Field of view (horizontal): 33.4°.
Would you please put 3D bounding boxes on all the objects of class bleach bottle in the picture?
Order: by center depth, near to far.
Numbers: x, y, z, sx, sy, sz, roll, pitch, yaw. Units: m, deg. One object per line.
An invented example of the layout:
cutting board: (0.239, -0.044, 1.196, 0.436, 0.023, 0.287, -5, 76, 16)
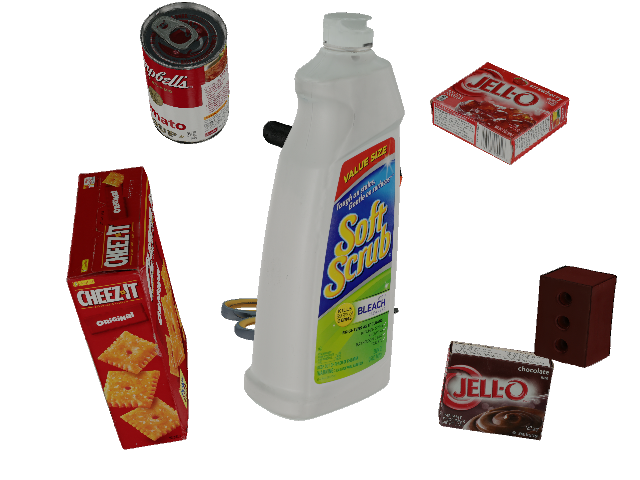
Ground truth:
bleach bottle: (0.005, -0.017, 0.684, 0.102, 0.251, 0.068, -14, 25, -39)

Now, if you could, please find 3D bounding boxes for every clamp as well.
clamp: (0.018, -0.093, 1.133, 0.120, 0.039, 0.172, -15, 36, -23)

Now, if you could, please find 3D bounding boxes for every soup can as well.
soup can: (-0.109, -0.135, 0.873, 0.068, 0.068, 0.102, 0, -31, -4)

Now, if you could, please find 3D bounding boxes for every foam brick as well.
foam brick: (0.228, 0.067, 0.956, 0.053, 0.078, 0.051, 12, 18, 38)

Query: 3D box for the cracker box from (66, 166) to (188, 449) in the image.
cracker box: (-0.176, 0.063, 1.008, 0.072, 0.214, 0.164, -9, 38, -2)

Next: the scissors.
scissors: (-0.012, 0.089, 1.189, 0.201, 0.016, 0.096, 4, 22, 1)

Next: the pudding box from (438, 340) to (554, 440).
pudding box: (0.189, 0.162, 1.157, 0.113, 0.090, 0.039, 7, 22, 4)

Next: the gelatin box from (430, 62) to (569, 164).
gelatin box: (0.147, -0.108, 0.883, 0.073, 0.030, 0.089, -35, 49, -27)
